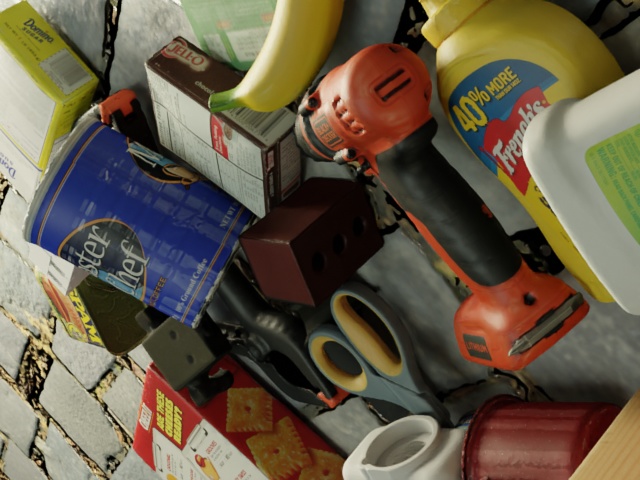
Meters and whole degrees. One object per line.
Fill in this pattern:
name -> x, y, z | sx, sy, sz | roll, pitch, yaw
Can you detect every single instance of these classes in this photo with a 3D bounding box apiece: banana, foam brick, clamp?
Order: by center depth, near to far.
banana -> -0.018, -0.148, 0.598 | 0.069, 0.037, 0.198 | 13, 123, -2
foam brick -> -0.005, 0.001, 0.707 | 0.051, 0.078, 0.053 | 5, 127, 44
clamp -> -0.045, 0.083, 0.862 | 0.172, 0.039, 0.120 | 42, 152, 22
clamp -> -0.174, -0.049, 0.884 | 0.165, 0.036, 0.210 | 33, 145, 22

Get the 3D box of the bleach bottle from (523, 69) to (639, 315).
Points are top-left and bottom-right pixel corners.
bleach bottle -> 0.205, -0.061, 0.394 | 0.251, 0.068, 0.102 | -30, 96, 37

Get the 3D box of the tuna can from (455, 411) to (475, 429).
tuna can -> 0.123, 0.164, 0.751 | 0.086, 0.033, 0.086 | 29, 140, 28

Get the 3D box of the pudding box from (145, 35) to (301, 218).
pudding box -> -0.065, -0.074, 0.728 | 0.114, 0.039, 0.090 | 38, 155, 21

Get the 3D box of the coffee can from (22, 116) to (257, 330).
coffee can -> -0.128, -0.012, 0.774 | 0.140, 0.102, 0.103 | 28, 144, -3

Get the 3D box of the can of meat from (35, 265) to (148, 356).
can of meat -> -0.215, 0.053, 1.007 | 0.084, 0.057, 0.102 | 7, 126, 48

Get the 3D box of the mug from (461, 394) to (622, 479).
mug -> 0.139, 0.143, 0.649 | 0.082, 0.117, 0.093 | -10, 92, 46

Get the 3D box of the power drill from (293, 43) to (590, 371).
power drill -> 0.056, -0.017, 0.602 | 0.187, 0.057, 0.184 | 52, 172, -5

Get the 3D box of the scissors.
scissors -> 0.061, 0.119, 0.733 | 0.096, 0.016, 0.202 | -29, 96, 47

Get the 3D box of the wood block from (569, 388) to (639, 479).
wood block -> 0.183, 0.131, 0.503 | 0.091, 0.205, 0.090 | -6, 117, 50

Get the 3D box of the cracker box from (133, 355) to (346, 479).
cracker box -> -0.068, 0.204, 0.969 | 0.214, 0.072, 0.164 | 40, 143, 16

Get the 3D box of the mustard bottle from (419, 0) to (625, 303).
mustard bottle -> 0.114, -0.061, 0.534 | 0.191, 0.058, 0.096 | 50, 151, 1

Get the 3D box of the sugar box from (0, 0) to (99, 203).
sugar box -> -0.246, -0.111, 0.901 | 0.093, 0.048, 0.176 | 48, 149, 4
